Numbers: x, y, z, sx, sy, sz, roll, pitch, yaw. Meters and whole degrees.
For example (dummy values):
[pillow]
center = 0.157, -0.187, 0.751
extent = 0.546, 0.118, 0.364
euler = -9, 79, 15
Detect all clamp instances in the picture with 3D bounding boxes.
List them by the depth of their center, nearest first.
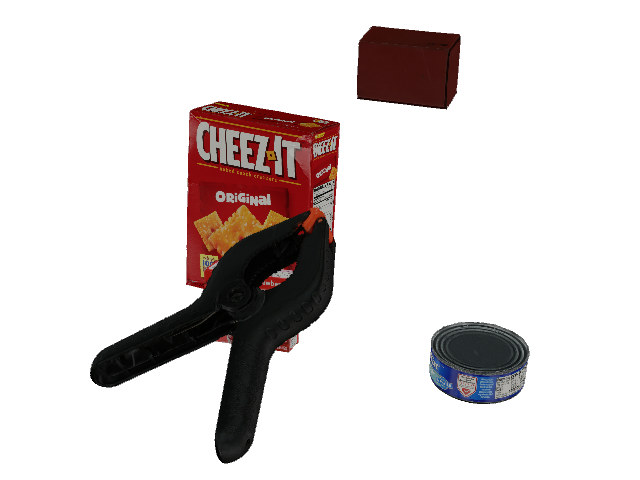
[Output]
[clamp]
center = -0.042, 0.052, 0.632
extent = 0.120, 0.171, 0.039
euler = 35, -21, 33

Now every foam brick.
[foam brick]
center = 0.073, -0.145, 0.889
extent = 0.078, 0.051, 0.053
euler = 9, 27, 15

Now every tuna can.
[tuna can]
center = 0.139, 0.107, 0.937
extent = 0.086, 0.034, 0.086
euler = 1, 26, -1

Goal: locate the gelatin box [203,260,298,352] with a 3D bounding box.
[gelatin box]
center = -0.065, 0.061, 1.001
extent = 0.089, 0.073, 0.030
euler = 7, 18, 17

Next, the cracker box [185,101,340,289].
[cracker box]
center = -0.070, -0.038, 1.216
extent = 0.164, 0.214, 0.072
euler = 13, 22, 26
